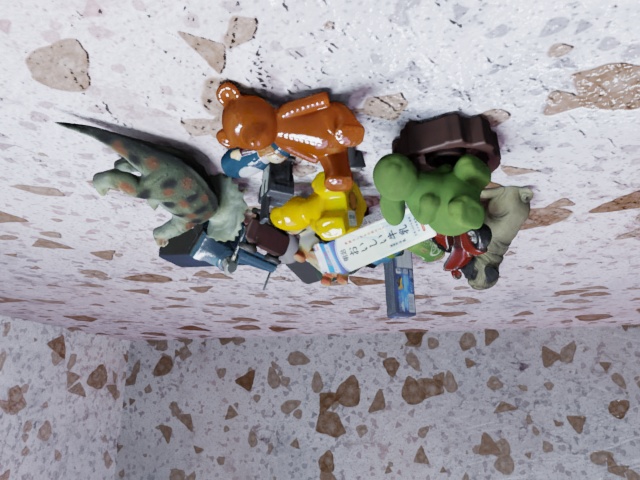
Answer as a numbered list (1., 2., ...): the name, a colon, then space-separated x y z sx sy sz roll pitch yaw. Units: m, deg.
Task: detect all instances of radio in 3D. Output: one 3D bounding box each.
1. radio: -0.283 0.021 1.385 0.230 0.073 0.131 -2 163 13

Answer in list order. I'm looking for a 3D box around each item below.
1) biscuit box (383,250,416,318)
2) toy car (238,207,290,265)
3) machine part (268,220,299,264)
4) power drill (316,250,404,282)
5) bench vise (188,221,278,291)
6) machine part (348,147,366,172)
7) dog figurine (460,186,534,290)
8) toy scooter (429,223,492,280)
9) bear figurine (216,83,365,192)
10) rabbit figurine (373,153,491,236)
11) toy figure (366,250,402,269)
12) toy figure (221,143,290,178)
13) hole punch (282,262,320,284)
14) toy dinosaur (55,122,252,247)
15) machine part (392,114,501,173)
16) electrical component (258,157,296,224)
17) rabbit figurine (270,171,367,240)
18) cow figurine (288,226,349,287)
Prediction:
1. biscuit box: 0.206 0.102 1.403 0.059 0.202 0.063 5 163 -19
2. toy car: -0.113 -0.007 1.107 0.053 0.089 0.202 21 176 21
3. machine part: -0.093 0.001 1.302 0.079 0.079 0.243 -1 162 6
4. power drill: 0.112 0.037 1.376 0.232 0.086 0.207 -18 179 -45
5. bench vise: -0.183 0.027 1.212 0.240 0.128 0.224 26 180 -36
6. machine part: 0.036 -0.148 0.904 0.084 0.039 0.138 7 165 9
7. dog figurine: 0.368 -0.001 1.100 0.121 0.190 0.172 7 159 -19
8. toy scooter: 0.269 0.000 1.090 0.075 0.184 0.135 -6 123 -23
9. bear figurine: -0.049 -0.151 0.763 0.196 0.132 0.120 2 133 -15
10. rabbit figurine: 0.155 -0.085 0.839 0.170 0.121 0.159 23 163 -15
11. toy figure: 0.166 -0.008 1.200 0.180 0.082 0.089 -46 155 28
12. toy figure: -0.096 -0.144 0.892 0.155 0.057 0.064 -14 -164 34
13. hole punch: -0.027 0.046 1.460 0.115 0.092 0.142 44 146 -22
14. toy dinosaur: -0.256 -0.098 0.954 0.192 0.131 0.404 -16 155 10
15. machine part: 0.206 -0.143 0.880 0.179 0.056 0.179 -1 163 0
16. electrical component: -0.079 -0.087 0.962 0.048 0.119 0.075 9 158 -22
17. rabbit figurine: -0.008 -0.063 1.024 0.173 0.121 0.162 -11 -174 24
18. cow figurine: -0.002 -0.003 1.143 0.085 0.127 0.194 -17 129 40
